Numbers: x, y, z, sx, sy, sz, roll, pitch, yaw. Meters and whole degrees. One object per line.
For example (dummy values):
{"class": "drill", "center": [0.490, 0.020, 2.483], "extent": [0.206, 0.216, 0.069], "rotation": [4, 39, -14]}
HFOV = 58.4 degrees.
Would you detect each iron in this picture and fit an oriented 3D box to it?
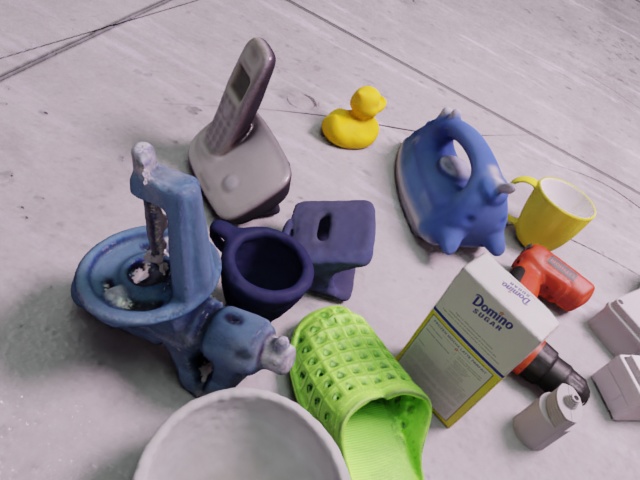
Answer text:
{"class": "iron", "center": [0.185, -0.103, 0.798], "extent": [0.119, 0.141, 0.258], "rotation": [2, 49, -23]}

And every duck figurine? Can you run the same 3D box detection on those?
{"class": "duck figurine", "center": [0.056, -0.191, 0.859], "extent": [0.105, 0.086, 0.077], "rotation": [-17, 58, -36]}

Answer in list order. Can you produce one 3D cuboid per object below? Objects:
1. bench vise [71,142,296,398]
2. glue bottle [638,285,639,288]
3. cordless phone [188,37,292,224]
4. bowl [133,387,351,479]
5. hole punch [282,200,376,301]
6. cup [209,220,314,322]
{"class": "bench vise", "center": [-0.105, 0.027, 0.484], "extent": [0.207, 0.219, 0.121], "rotation": [18, 44, -8]}
{"class": "glue bottle", "center": [0.527, 0.027, 0.814], "extent": [0.037, 0.173, 0.078], "rotation": [43, 46, 17]}
{"class": "cordless phone", "center": [-0.081, -0.123, 0.661], "extent": [0.094, 0.185, 0.147], "rotation": [-13, 56, -33]}
{"class": "bowl", "center": [-0.062, 0.206, 0.442], "extent": [0.168, 0.074, 0.167], "rotation": [13, 45, -14]}
{"class": "hole punch", "center": [0.006, 0.002, 0.652], "extent": [0.101, 0.091, 0.108], "rotation": [17, 45, -10]}
{"class": "cup", "center": [-0.073, 0.041, 0.576], "extent": [0.117, 0.095, 0.092], "rotation": [37, 45, 11]}
